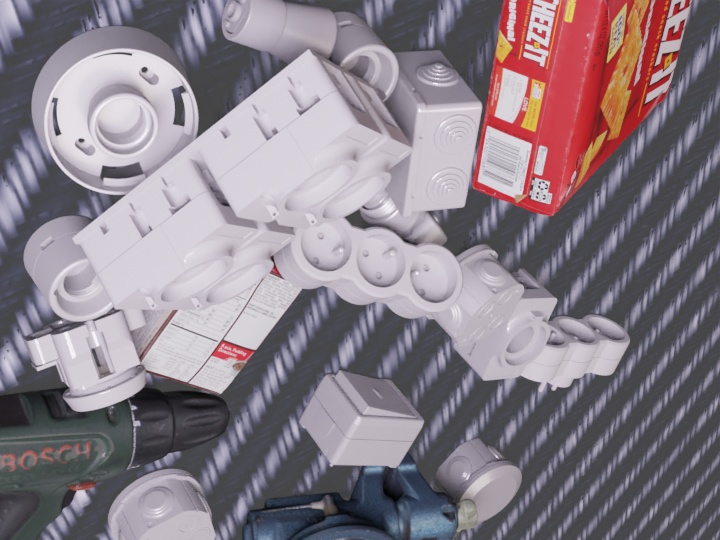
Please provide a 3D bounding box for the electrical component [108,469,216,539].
[{"bbox_3d":[-0.161,0.207,0.883,0.080,0.051,0.080,-20,134,-22],"label":"electrical component"}]

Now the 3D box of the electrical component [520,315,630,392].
[{"bbox_3d":[0.196,0.089,1.050,0.138,0.052,0.073,-1,124,-37],"label":"electrical component"}]

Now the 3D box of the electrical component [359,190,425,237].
[{"bbox_3d":[0.017,-0.053,0.806,0.043,0.043,0.062,-48,137,6],"label":"electrical component"}]

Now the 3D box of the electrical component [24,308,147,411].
[{"bbox_3d":[-0.179,0.059,0.726,0.078,0.058,0.057,-21,103,-23],"label":"electrical component"}]

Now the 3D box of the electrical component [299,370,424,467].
[{"bbox_3d":[0.008,0.129,0.936,0.096,0.061,0.061,10,117,-41],"label":"electrical component"}]

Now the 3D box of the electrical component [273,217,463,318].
[{"bbox_3d":[0.000,0.000,0.802,0.138,0.074,0.052,17,74,-21],"label":"electrical component"}]

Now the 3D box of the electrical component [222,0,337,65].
[{"bbox_3d":[-0.053,-0.152,0.674,0.065,0.044,0.044,12,116,-37],"label":"electrical component"}]

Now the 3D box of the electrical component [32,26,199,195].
[{"bbox_3d":[-0.147,-0.096,0.651,0.099,0.064,0.099,-10,119,-18],"label":"electrical component"}]

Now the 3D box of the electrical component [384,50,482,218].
[{"bbox_3d":[0.043,-0.097,0.749,0.048,0.099,0.099,-6,128,-17],"label":"electrical component"}]

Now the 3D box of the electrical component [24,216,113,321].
[{"bbox_3d":[-0.184,0.000,0.697,0.055,0.047,0.055,-20,134,-22],"label":"electrical component"}]

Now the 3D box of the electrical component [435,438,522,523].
[{"bbox_3d":[0.121,0.216,1.101,0.080,0.051,0.080,-20,134,-22],"label":"electrical component"}]

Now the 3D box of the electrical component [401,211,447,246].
[{"bbox_3d":[0.032,-0.019,0.848,0.078,0.040,0.040,-40,138,-1],"label":"electrical component"}]

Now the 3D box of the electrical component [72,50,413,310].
[{"bbox_3d":[-0.067,-0.044,0.665,0.186,0.060,0.105,-35,166,16],"label":"electrical component"}]

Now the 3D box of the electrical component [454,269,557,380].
[{"bbox_3d":[0.133,0.051,0.969,0.050,0.055,0.089,-1,124,-36],"label":"electrical component"}]

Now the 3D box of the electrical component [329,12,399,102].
[{"bbox_3d":[-0.007,-0.136,0.714,0.055,0.047,0.055,-18,133,-21],"label":"electrical component"}]

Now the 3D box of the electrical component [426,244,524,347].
[{"bbox_3d":[0.094,0.022,0.908,0.080,0.051,0.080,-33,154,-19],"label":"electrical component"}]
